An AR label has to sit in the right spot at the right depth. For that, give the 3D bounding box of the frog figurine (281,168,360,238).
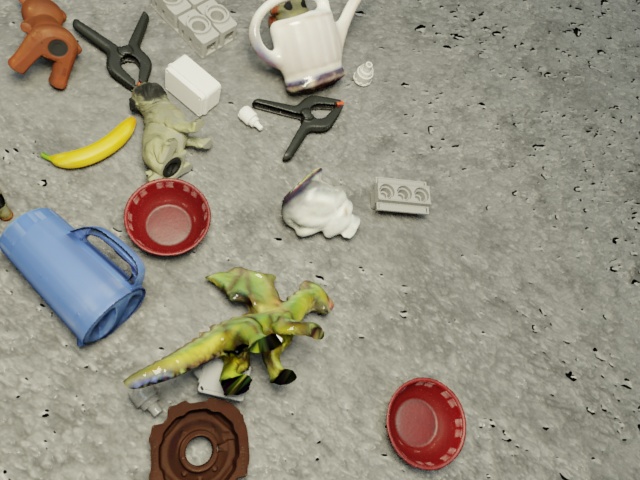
[{"bbox_3d":[0.003,-0.054,1.069,0.137,0.123,0.159,-42,93,9],"label":"frog figurine"}]

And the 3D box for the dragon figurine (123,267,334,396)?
[{"bbox_3d":[-0.145,0.142,0.937,0.411,0.120,0.247,-1,33,-25],"label":"dragon figurine"}]

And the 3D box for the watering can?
[{"bbox_3d":[0.006,-0.469,1.190,0.350,0.105,0.221,-24,113,-21],"label":"watering can"}]
